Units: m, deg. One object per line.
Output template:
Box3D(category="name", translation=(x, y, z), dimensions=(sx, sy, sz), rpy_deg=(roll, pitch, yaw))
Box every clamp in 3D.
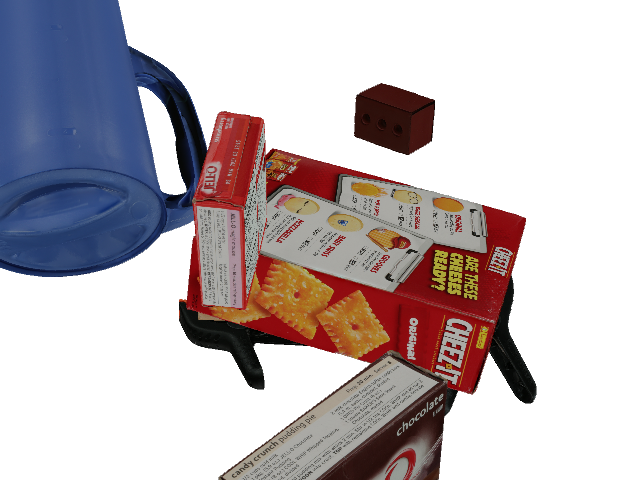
Box3D(category="clamp", translation=(0.136, 0.079, 0.966), dimensions=(0.120, 0.171, 0.039), rpy_deg=(-13, 2, -38))
Box3D(category="clamp", translation=(-0.093, 0.112, 1.237), dimensions=(0.210, 0.036, 0.164), rpy_deg=(14, 22, 29))

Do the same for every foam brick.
Box3D(category="foam brick", translation=(0.083, -0.138, 1.205), dimensions=(0.078, 0.053, 0.051), rpy_deg=(23, 36, 32))

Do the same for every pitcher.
Box3D(category="pitcher", translation=(-0.182, -0.105, 0.775), dimensions=(0.145, 0.243, 0.149), rpy_deg=(-23, -31, 17))

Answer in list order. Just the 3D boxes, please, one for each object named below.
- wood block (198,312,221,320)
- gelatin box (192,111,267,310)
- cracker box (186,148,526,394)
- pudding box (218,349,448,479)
Box3D(category="wood block", translation=(-0.016, 0.025, 1.056), dimensions=(0.206, 0.091, 0.090), rpy_deg=(2, 20, -5))
Box3D(category="gelatin box", translation=(-0.051, -0.016, 0.606), dimensions=(0.030, 0.073, 0.089), rpy_deg=(6, -43, 4))
Box3D(category="cracker box", translation=(0.031, 0.017, 0.789), dimensions=(0.214, 0.072, 0.164), rpy_deg=(16, 31, 11))
Box3D(category="pudding box", translation=(0.008, 0.114, 0.474), dimensions=(0.039, 0.090, 0.113), rpy_deg=(27, 44, 32))
